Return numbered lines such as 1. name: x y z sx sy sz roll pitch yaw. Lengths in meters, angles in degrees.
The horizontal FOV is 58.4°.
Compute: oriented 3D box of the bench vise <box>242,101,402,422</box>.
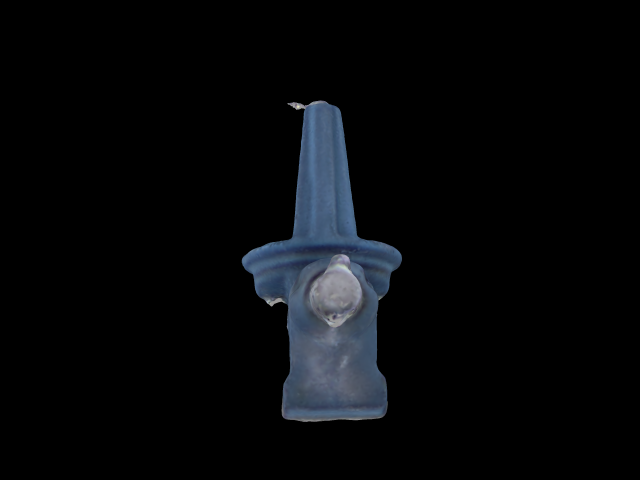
1. bench vise: 0.015 0.001 0.404 0.122 0.220 0.207 -1 2 -21
